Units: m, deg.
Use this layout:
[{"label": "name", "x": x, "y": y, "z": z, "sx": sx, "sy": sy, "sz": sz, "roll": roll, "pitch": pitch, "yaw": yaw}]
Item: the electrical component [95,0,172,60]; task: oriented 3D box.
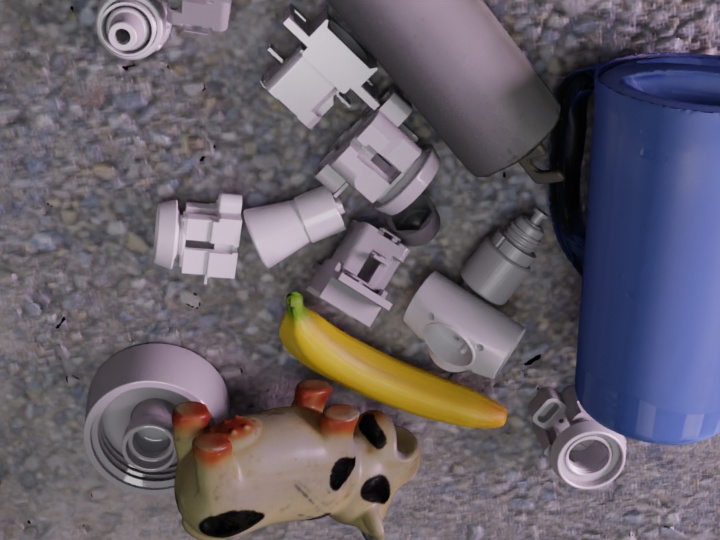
[{"label": "electrical component", "x": -0.145, "y": -0.153, "z": 0.676, "sx": 0.048, "sy": 0.062, "sz": 0.048, "roll": -1, "pitch": 114, "yaw": -3}]

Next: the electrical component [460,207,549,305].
[{"label": "electrical component", "x": 0.106, "y": -0.011, "z": 0.765, "sx": 0.040, "sy": 0.040, "sz": 0.078, "roll": 32, "pitch": 108, "yaw": -16}]

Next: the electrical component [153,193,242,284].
[{"label": "electrical component", "x": -0.113, "y": -0.023, "z": 0.745, "sx": 0.055, "sy": 0.048, "sz": 0.066, "roll": 4, "pitch": 114, "yaw": -13}]

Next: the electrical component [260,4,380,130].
[{"label": "electrical component", "x": -0.027, "y": -0.131, "z": 0.705, "sx": 0.081, "sy": 0.042, "sz": 0.064, "roll": 41, "pitch": 109, "yaw": -18}]

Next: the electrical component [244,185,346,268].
[{"label": "electrical component", "x": -0.043, "y": -0.033, "z": 0.748, "sx": 0.065, "sy": 0.044, "sz": 0.044, "roll": -22, "pitch": 113, "yaw": 1}]

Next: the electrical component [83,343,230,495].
[{"label": "electrical component", "x": -0.152, "y": 0.116, "z": 0.795, "sx": 0.108, "sy": 0.060, "sz": 0.108, "roll": -1, "pitch": 114, "yaw": -3}]

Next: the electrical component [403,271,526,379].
[{"label": "electrical component", "x": 0.072, "y": 0.049, "z": 0.783, "sx": 0.077, "sy": 0.044, "sz": 0.079, "roll": 33, "pitch": 147, "yaw": 12}]

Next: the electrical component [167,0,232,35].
[{"label": "electrical component", "x": -0.096, "y": -0.184, "z": 0.660, "sx": 0.042, "sy": 0.081, "sz": 0.063, "roll": 7, "pitch": 142, "yaw": -5}]

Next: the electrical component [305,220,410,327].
[{"label": "electrical component", "x": 0.000, "y": 0.000, "z": 0.750, "sx": 0.042, "sy": 0.081, "sz": 0.063, "roll": 33, "pitch": 86, "yaw": -16}]

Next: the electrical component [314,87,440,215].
[{"label": "electrical component", "x": 0.016, "y": -0.074, "z": 0.724, "sx": 0.057, "sy": 0.058, "sz": 0.078, "roll": 40, "pitch": 106, "yaw": -15}]

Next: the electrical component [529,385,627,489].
[{"label": "electrical component", "x": 0.170, "y": 0.130, "z": 0.823, "sx": 0.078, "sy": 0.057, "sz": 0.058, "roll": 33, "pitch": 108, "yaw": -16}]
